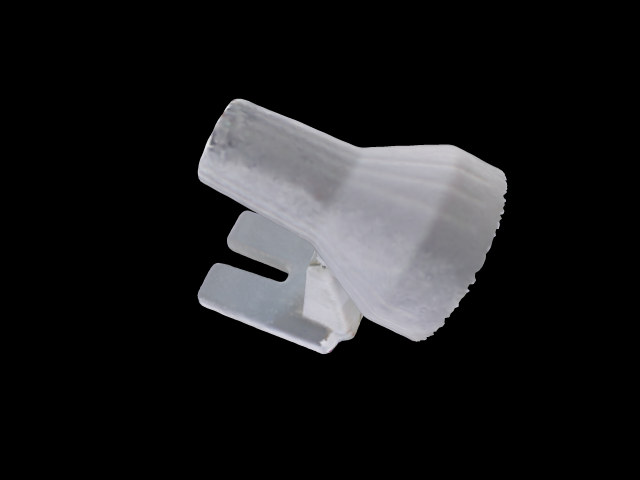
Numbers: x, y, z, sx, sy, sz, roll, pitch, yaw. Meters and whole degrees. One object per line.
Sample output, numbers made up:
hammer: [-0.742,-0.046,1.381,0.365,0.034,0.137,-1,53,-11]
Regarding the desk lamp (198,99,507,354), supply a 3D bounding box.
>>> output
desk lamp: [0.004,0.001,0.400,0.203,0.214,0.118,18,62,10]
